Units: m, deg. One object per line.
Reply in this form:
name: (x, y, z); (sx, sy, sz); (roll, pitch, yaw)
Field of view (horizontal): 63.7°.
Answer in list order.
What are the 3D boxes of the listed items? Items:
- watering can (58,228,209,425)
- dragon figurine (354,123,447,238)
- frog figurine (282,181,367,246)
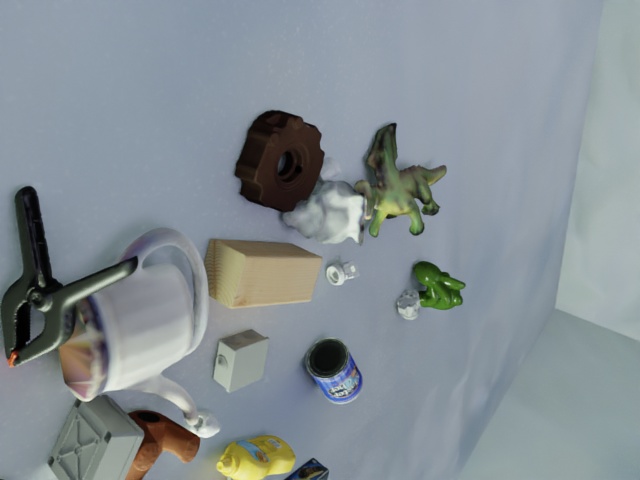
watering can: (-0.250, 0.156, 0.732); (0.226, 0.104, 0.343); (-16, 115, -48)
dragon figurine: (0.189, -0.154, 1.187); (0.418, 0.122, 0.238); (-49, 134, -39)
frog figurine: (0.003, -0.050, 1.000); (0.159, 0.125, 0.134); (-2, 141, -12)
